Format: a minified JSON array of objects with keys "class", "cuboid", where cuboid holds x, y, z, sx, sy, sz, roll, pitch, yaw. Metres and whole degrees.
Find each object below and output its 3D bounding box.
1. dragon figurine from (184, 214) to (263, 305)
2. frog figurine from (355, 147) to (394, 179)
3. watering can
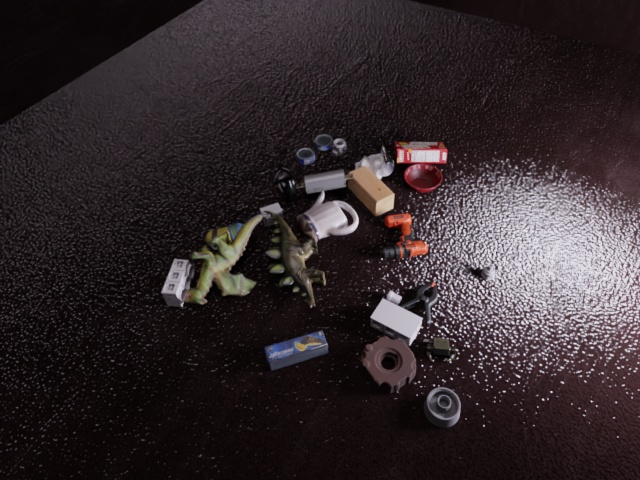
[{"class":"dragon figurine","cuboid":[-0.326,0.093,1.888,0.414,0.121,0.243,-32,88,-20]},{"class":"frog figurine","cuboid":[0.238,-0.318,2.250,0.158,0.121,0.140,-31,54,24]},{"class":"watering can","cuboid":[0.006,-0.104,2.065,0.226,0.101,0.353,-24,39,-17]}]
